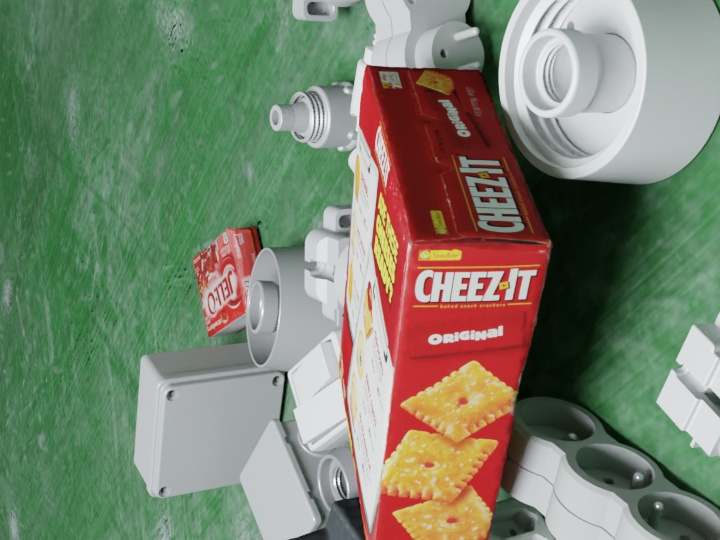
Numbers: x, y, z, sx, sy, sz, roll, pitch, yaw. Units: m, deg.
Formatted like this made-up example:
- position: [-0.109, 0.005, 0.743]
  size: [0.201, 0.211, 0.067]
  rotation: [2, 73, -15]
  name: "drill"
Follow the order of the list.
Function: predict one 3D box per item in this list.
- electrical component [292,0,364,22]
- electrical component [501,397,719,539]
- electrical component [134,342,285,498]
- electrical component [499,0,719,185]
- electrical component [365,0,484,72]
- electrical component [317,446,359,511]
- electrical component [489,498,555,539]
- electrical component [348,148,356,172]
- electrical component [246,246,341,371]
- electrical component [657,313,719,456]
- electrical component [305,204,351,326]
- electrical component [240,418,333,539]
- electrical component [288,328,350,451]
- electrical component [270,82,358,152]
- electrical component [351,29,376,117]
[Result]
- position: [-0.019, -0.203, 0.705]
  size: [0.057, 0.058, 0.078]
  rotation: [25, 116, 57]
  name: "electrical component"
- position: [0.120, 0.129, 0.541]
  size: [0.138, 0.052, 0.073]
  rotation: [39, 127, 49]
  name: "electrical component"
- position: [-0.124, 0.121, 0.882]
  size: [0.056, 0.109, 0.108]
  rotation: [41, 129, 51]
  name: "electrical component"
- position: [0.111, -0.093, 0.509]
  size: [0.108, 0.060, 0.108]
  rotation: [15, 108, 56]
  name: "electrical component"
- position: [0.046, -0.121, 0.617]
  size: [0.074, 0.052, 0.138]
  rotation: [0, 95, 59]
  name: "electrical component"
- position: [0.005, 0.140, 0.726]
  size: [0.048, 0.055, 0.066]
  rotation: [53, 137, 40]
  name: "electrical component"
- position: [0.083, 0.186, 0.615]
  size: [0.083, 0.047, 0.075]
  rotation: [62, 142, 32]
  name: "electrical component"
- position: [0.022, -0.052, 0.675]
  size: [0.045, 0.045, 0.055]
  rotation: [-48, 56, 51]
  name: "electrical component"
- position: [-0.048, 0.030, 0.809]
  size: [0.099, 0.064, 0.099]
  rotation: [-176, 90, -69]
  name: "electrical component"
- position: [0.165, 0.057, 0.463]
  size: [0.055, 0.048, 0.066]
  rotation: [-123, 40, -48]
  name: "electrical component"
- position: [0.000, 0.000, 0.709]
  size: [0.057, 0.058, 0.078]
  rotation: [22, 114, 58]
  name: "electrical component"
- position: [-0.044, 0.168, 0.816]
  size: [0.099, 0.048, 0.099]
  rotation: [63, 143, 30]
  name: "electrical component"
- position: [-0.010, 0.083, 0.735]
  size: [0.096, 0.061, 0.061]
  rotation: [-44, 58, 52]
  name: "electrical component"
- position: [-0.030, -0.104, 0.734]
  size: [0.048, 0.062, 0.048]
  rotation: [15, 108, 57]
  name: "electrical component"
- position: [0.019, -0.127, 0.672]
  size: [0.040, 0.040, 0.078]
  rotation: [41, 129, 48]
  name: "electrical component"
